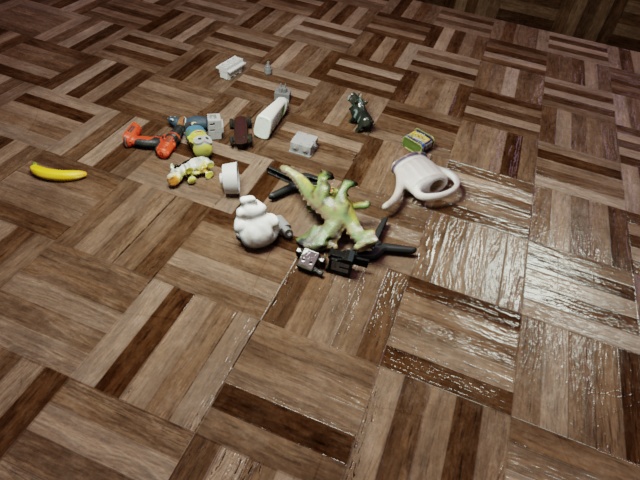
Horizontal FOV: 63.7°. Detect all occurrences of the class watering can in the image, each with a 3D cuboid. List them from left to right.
[{"bbox_3d":[0.325,-0.209,1.813,0.349,0.101,0.229,-15,47,-22],"label":"watering can"}]

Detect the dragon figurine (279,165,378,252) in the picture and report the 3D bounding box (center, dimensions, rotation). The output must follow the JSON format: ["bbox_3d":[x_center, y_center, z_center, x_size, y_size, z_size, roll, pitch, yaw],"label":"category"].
[{"bbox_3d":[0.005,-0.081,1.605,0.412,0.120,0.246,20,69,21],"label":"dragon figurine"}]

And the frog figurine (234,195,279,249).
[{"bbox_3d":[-0.189,-0.056,1.542,0.137,0.155,0.126,-1,46,-9],"label":"frog figurine"}]
